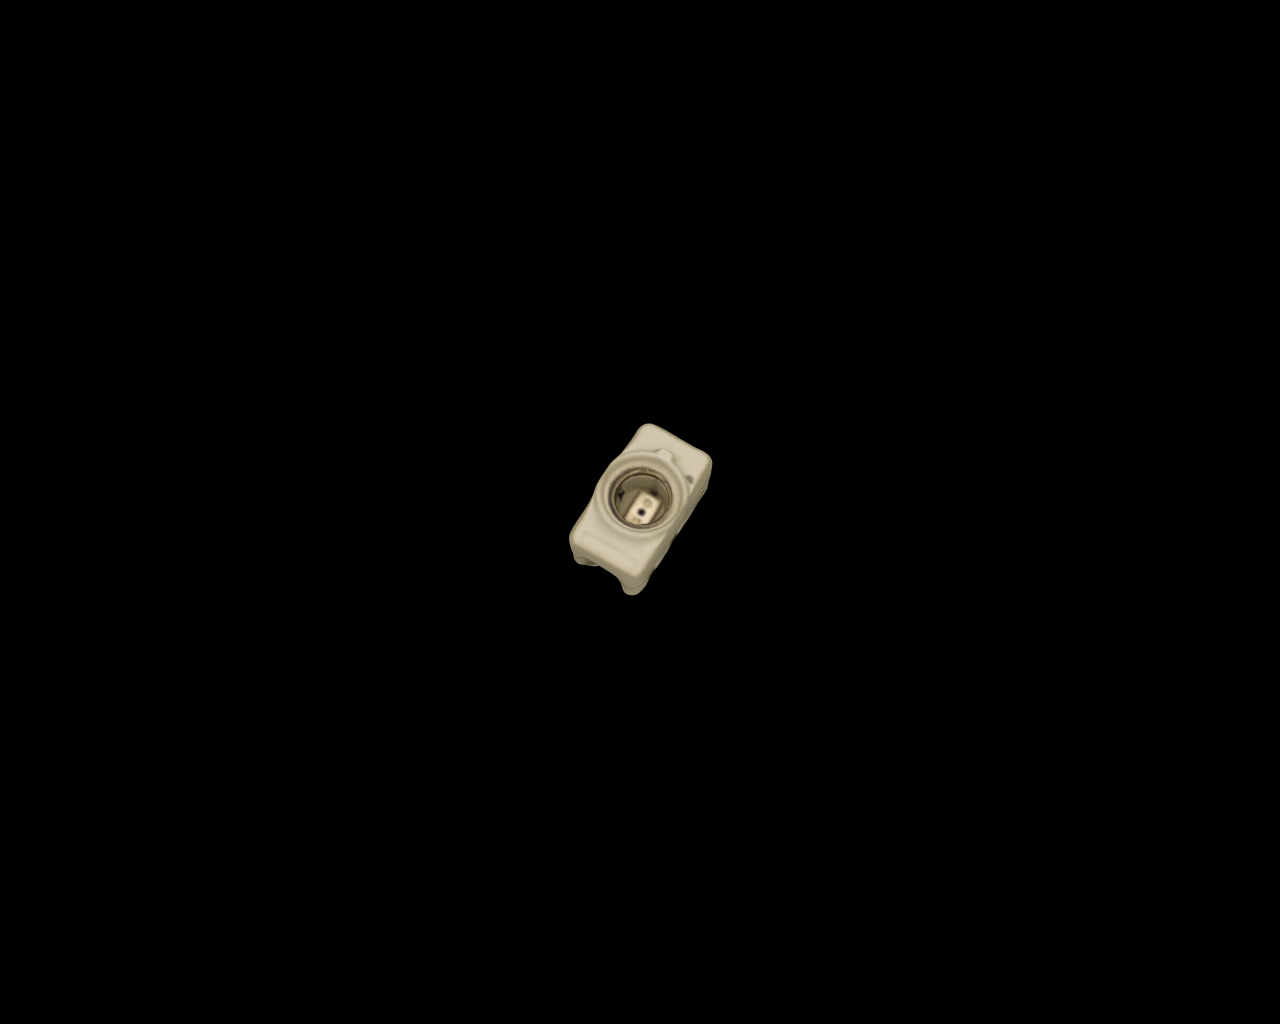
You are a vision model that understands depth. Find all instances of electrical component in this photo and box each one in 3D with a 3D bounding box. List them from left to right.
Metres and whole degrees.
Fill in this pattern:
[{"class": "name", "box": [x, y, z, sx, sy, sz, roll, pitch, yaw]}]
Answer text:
[{"class": "electrical component", "box": [0.001, -0.003, 0.650, 0.050, 0.089, 0.055, 30, -15, 9]}]
